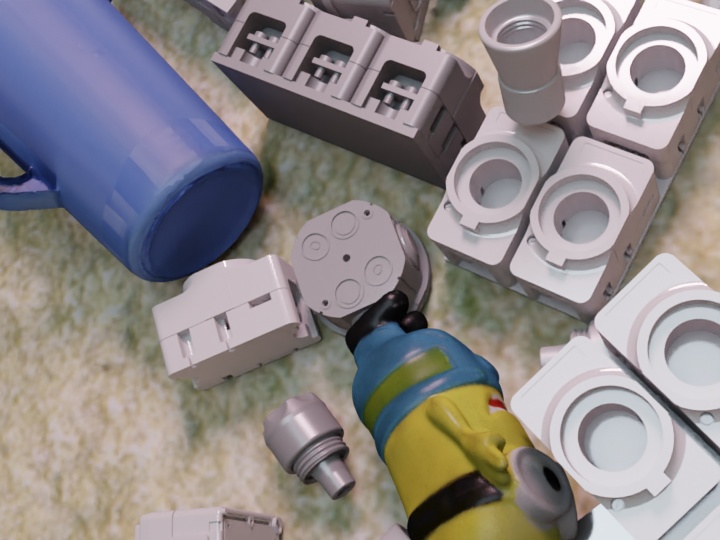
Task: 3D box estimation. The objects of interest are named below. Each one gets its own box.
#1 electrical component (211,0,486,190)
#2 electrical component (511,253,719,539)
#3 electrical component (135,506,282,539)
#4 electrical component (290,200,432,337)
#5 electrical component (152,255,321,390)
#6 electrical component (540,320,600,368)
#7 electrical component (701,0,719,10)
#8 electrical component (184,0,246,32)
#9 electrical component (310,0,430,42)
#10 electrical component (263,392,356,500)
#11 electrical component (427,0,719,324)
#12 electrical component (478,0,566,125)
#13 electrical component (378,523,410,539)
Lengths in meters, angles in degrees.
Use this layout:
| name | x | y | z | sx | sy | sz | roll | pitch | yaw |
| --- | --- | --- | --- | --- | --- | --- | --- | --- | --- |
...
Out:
| name | x | y | z | sx | sy | sz | roll | pitch | yaw |
| --- | --- | --- | --- | --- | --- | --- | --- | --- | --- |
| electrical component | -0.003 | -0.117 | 0.678 | 0.150 | 0.089 | 0.061 | 25 | 83 | 25 |
| electrical component | 0.171 | 0.094 | 0.488 | 0.105 | 0.060 | 0.186 | -45 | 68 | 3 |
| electrical component | -0.090 | 0.170 | 0.614 | 0.061 | 0.096 | 0.061 | -9 | 71 | 18 |
| electrical component | 0.000 | 0.000 | 0.661 | 0.080 | 0.051 | 0.080 | -6 | 71 | 18 |
| electrical component | -0.079 | 0.030 | 0.681 | 0.089 | 0.050 | 0.055 | -24 | 67 | 11 |
| electrical component | 0.133 | 0.049 | 0.602 | 0.062 | 0.043 | 0.043 | -7 | 71 | 19 |
| electrical component | 0.219 | -0.181 | 0.632 | 0.042 | 0.081 | 0.063 | -4 | 94 | 19 |
| electrical component | -0.115 | -0.252 | 0.778 | 0.186 | 0.060 | 0.105 | 36 | 87 | 26 |
| electrical component | 0.014 | -0.210 | 0.709 | 0.057 | 0.078 | 0.113 | 10 | 77 | 19 |
| electrical component | -0.027 | 0.107 | 0.641 | 0.043 | 0.043 | 0.062 | -41 | 66 | 4 |
| electrical component | 0.130 | -0.076 | 0.634 | 0.105 | 0.060 | 0.186 | 25 | 83 | 25 |
| electrical component | 0.092 | -0.111 | 0.587 | 0.044 | 0.065 | 0.044 | -9 | 52 | 12 |
| electrical component | 0.023 | 0.174 | 0.596 | 0.055 | 0.055 | 0.047 | 39 | 85 | 26 |
